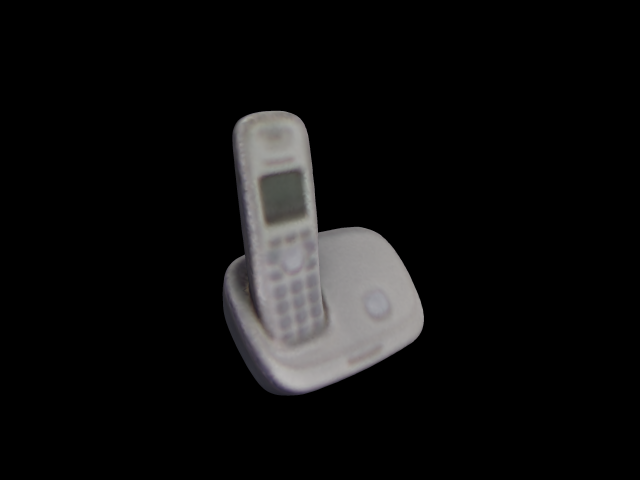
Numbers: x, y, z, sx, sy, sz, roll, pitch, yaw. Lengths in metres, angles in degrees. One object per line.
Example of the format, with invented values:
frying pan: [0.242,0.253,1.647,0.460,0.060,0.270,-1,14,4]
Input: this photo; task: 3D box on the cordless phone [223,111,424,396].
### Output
cordless phone: [0.004,0.001,0.400,0.148,0.185,0.093,-17,27,-37]
